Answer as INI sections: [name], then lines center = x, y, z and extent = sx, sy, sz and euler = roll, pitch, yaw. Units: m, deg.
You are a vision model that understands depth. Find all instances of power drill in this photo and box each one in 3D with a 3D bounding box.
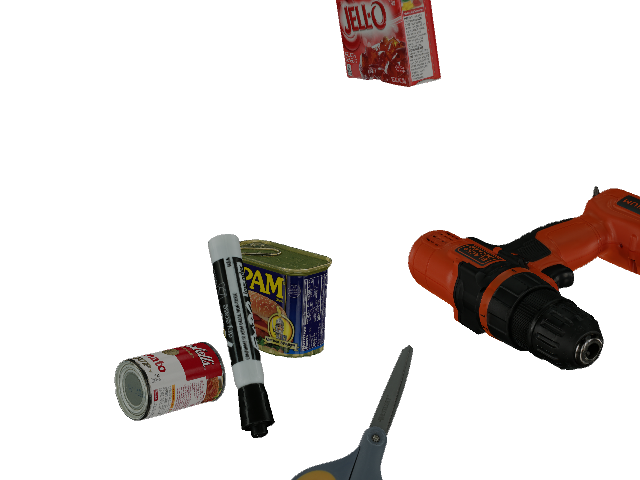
[power drill]
center = 0.183, 0.022, 0.764
extent = 0.187, 0.057, 0.185
euler = -14, 28, -26

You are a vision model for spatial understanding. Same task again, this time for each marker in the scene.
[marker]
center = -0.046, 0.054, 0.615
extent = 0.020, 0.121, 0.020
euler = -11, -23, -5

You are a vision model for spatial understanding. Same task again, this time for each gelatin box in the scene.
[gelatin box]
center = 0.044, -0.148, 0.742
extent = 0.030, 0.073, 0.089
euler = -18, 21, -24

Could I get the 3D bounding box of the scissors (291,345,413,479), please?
[scissors]
center = 0.021, 0.156, 0.812
extent = 0.096, 0.201, 0.016
euler = 12, -39, -7

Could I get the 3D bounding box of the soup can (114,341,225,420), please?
[soup can]
center = -0.164, 0.153, 1.160
extent = 0.102, 0.068, 0.069
euler = -9, 6, -42

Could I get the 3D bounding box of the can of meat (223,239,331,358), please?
[can of meat]
center = -0.041, 0.052, 0.951
extent = 0.102, 0.084, 0.057
euler = 15, 19, 39
